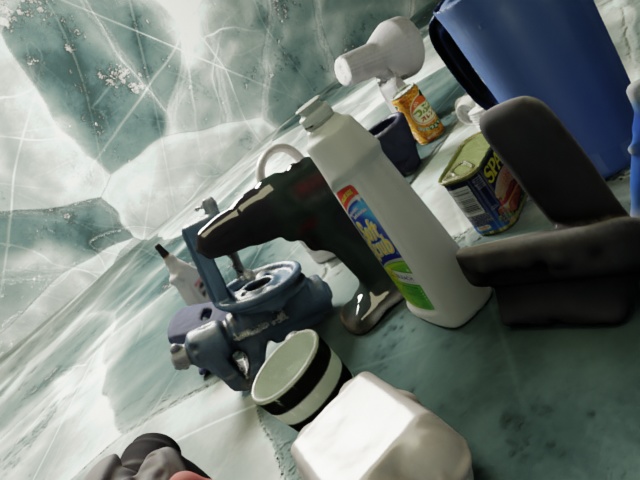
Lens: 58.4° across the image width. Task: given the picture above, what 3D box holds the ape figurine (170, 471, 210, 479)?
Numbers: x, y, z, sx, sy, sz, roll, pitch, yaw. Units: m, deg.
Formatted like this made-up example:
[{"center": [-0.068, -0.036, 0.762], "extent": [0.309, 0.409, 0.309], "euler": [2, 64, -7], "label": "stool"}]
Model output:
[{"center": [-0.097, 0.235, 0.488], "extent": [0.077, 0.092, 0.076], "euler": [-32, 19, 21], "label": "ape figurine"}]

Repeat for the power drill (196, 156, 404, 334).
[{"center": [0.006, 0.002, 0.656], "extent": [0.230, 0.209, 0.075], "euler": [-42, 18, -10], "label": "power drill"}]

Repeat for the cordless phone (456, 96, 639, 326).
[{"center": [0.161, -0.025, 0.453], "extent": [0.147, 0.185, 0.094], "euler": [-18, 28, 49], "label": "cordless phone"}]

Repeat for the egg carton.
[{"center": [0.043, 0.163, 0.424], "extent": [0.107, 0.069, 0.150], "euler": [-44, 18, -13], "label": "egg carton"}]

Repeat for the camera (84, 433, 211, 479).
[{"center": [-0.184, 0.255, 0.597], "extent": [0.143, 0.101, 0.137], "euler": [-34, 18, 15], "label": "camera"}]

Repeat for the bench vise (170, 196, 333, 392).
[{"center": [-0.113, 0.069, 0.711], "extent": [0.208, 0.220, 0.121], "euler": [-47, 20, -22], "label": "bench vise"}]

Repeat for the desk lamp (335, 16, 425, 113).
[{"center": [0.137, -0.307, 1.137], "extent": [0.203, 0.214, 0.117], "euler": [-46, 19, -21], "label": "desk lamp"}]

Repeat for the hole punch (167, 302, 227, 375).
[{"center": [-0.167, 0.131, 0.879], "extent": [0.101, 0.091, 0.108], "euler": [-36, 18, 9], "label": "hole punch"}]

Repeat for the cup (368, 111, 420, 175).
[{"center": [0.121, -0.149, 0.982], "extent": [0.118, 0.095, 0.091], "euler": [-48, 20, -25], "label": "cup"}]

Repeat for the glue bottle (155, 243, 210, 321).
[{"center": [-0.233, 0.072, 1.018], "extent": [0.037, 0.173, 0.078], "euler": [-31, 20, 24], "label": "glue bottle"}]

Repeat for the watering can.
[{"center": [-0.033, -0.065, 0.919], "extent": [0.172, 0.194, 0.101], "euler": [-20, 26, 45], "label": "watering can"}]

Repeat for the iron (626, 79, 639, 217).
[{"center": [0.332, -0.137, 0.459], "extent": [0.258, 0.142, 0.118], "euler": [-38, 18, 4], "label": "iron"}]
